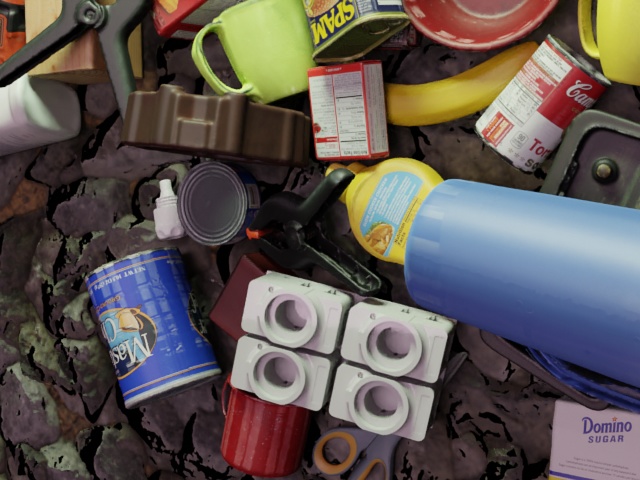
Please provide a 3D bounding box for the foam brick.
[{"bbox_3d":[-0.064,0.058,1.063,0.051,0.052,0.078,37,109,22],"label":"foam brick"}]

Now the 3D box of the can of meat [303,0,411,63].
[{"bbox_3d":[0.027,-0.215,0.944,0.102,0.057,0.084,-24,77,57],"label":"can of meat"}]

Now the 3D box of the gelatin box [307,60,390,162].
[{"bbox_3d":[0.027,-0.118,0.987,0.073,0.030,0.089,2,102,47],"label":"gelatin box"}]

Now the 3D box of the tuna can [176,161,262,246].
[{"bbox_3d":[-0.103,-0.037,1.091,0.086,0.033,0.086,1,92,28],"label":"tuna can"}]

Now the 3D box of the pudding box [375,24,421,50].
[{"bbox_3d":[0.051,-0.236,0.998,0.090,0.039,0.113,6,94,29],"label":"pudding box"}]

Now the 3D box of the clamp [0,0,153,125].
[{"bbox_3d":[-0.231,-0.218,1.055,0.164,0.036,0.210,15,96,8],"label":"clamp"}]

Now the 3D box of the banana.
[{"bbox_3d":[0.105,-0.140,0.973,0.198,0.037,0.069,1,93,28],"label":"banana"}]

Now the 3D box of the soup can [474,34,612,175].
[{"bbox_3d":[0.189,-0.115,0.912,0.068,0.068,0.102,46,112,19],"label":"soup can"}]

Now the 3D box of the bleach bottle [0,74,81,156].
[{"bbox_3d":[-0.396,-0.122,1.207,0.251,0.102,0.068,-12,77,27],"label":"bleach bottle"}]

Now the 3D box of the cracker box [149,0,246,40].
[{"bbox_3d":[-0.099,-0.318,1.039,0.214,0.071,0.164,-28,78,38],"label":"cracker box"}]

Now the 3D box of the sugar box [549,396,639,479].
[{"bbox_3d":[0.242,0.227,0.908,0.093,0.048,0.176,7,91,28],"label":"sugar box"}]

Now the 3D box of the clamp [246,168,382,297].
[{"bbox_3d":[-0.007,0.001,1.010,0.172,0.039,0.120,-11,95,56],"label":"clamp"}]

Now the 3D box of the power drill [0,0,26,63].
[{"bbox_3d":[-0.388,-0.288,1.205,0.188,0.057,0.184,30,120,27],"label":"power drill"}]

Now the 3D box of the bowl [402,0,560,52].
[{"bbox_3d":[0.145,-0.243,0.933,0.162,0.055,0.162,1,94,22],"label":"bowl"}]

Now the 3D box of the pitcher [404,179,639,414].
[{"bbox_3d":[0.191,0.039,0.810,0.243,0.144,0.149,16,87,32],"label":"pitcher"}]

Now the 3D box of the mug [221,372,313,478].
[{"bbox_3d":[-0.059,0.175,1.048,0.117,0.093,0.081,24,108,42],"label":"mug"}]

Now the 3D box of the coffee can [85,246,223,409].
[{"bbox_3d":[-0.170,0.090,1.093,0.103,0.102,0.140,-25,80,27],"label":"coffee can"}]

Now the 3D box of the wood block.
[{"bbox_3d":[-0.250,-0.276,1.131,0.090,0.090,0.206,-1,91,28],"label":"wood block"}]

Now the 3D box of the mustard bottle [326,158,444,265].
[{"bbox_3d":[0.084,-0.020,0.976,0.192,0.058,0.096,31,108,24],"label":"mustard bottle"}]

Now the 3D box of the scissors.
[{"bbox_3d":[0.058,0.171,1.021,0.096,0.016,0.202,30,105,24],"label":"scissors"}]
